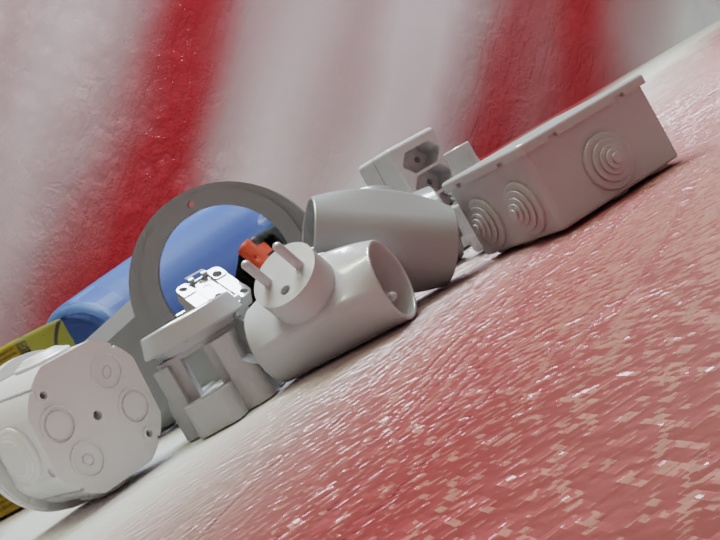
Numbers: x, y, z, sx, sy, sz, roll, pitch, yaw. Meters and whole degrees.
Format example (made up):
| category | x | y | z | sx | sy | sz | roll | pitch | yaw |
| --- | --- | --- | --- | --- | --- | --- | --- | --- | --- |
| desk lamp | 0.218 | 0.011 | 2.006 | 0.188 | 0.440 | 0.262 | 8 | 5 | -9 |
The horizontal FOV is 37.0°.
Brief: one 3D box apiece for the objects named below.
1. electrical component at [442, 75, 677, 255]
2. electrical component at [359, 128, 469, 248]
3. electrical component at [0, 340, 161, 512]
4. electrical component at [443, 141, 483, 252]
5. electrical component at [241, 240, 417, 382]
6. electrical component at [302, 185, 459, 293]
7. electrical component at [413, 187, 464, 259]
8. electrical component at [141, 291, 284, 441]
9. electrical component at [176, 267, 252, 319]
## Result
| category | x | y | z | sx | sy | sz | roll | pitch | yaw |
| --- | --- | --- | --- | --- | --- | --- | --- | --- | --- |
| electrical component | 0.105 | -0.052 | 0.569 | 0.100 | 0.048 | 0.100 | -31 | 3 | -22 |
| electrical component | 0.034 | -0.043 | 0.752 | 0.047 | 0.083 | 0.076 | -32 | 4 | -37 |
| electrical component | -0.142 | 0.075 | 0.526 | 0.051 | 0.080 | 0.080 | -20 | 9 | 40 |
| electrical component | 0.072 | -0.046 | 0.643 | 0.043 | 0.062 | 0.043 | -30 | 3 | 2 |
| electrical component | -0.025 | 0.012 | 0.529 | 0.077 | 0.079 | 0.044 | -29 | 44 | 21 |
| electrical component | 0.007 | -0.003 | 0.587 | 0.077 | 0.044 | 0.079 | 3 | -46 | -12 |
| electrical component | 0.033 | -0.020 | 0.675 | 0.047 | 0.055 | 0.055 | -26 | 3 | -4 |
| electrical component | -0.077 | 0.048 | 0.560 | 0.058 | 0.057 | 0.078 | -29 | 3 | 10 |
| electrical component | -0.100 | 0.036 | 0.762 | 0.042 | 0.063 | 0.081 | -31 | 45 | -32 |
